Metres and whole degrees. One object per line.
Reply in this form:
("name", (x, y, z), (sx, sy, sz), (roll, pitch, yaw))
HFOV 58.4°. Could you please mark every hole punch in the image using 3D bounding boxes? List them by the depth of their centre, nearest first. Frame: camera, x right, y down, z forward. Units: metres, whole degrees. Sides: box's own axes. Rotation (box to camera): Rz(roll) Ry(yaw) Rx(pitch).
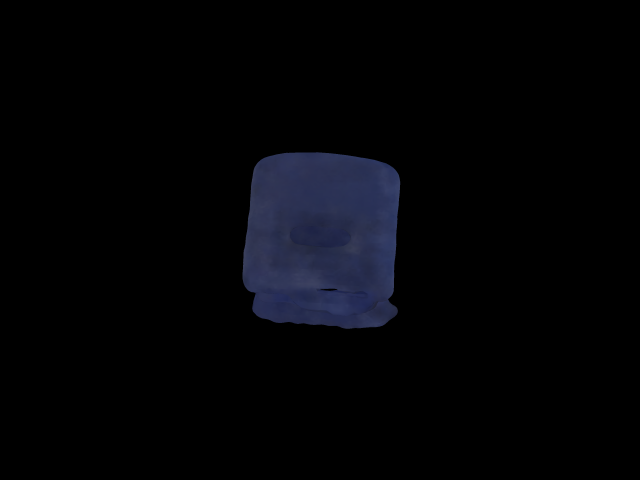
("hole punch", (0.004, 0.001, 0.400), (0.108, 0.091, 0.101), (3, 54, 3))
